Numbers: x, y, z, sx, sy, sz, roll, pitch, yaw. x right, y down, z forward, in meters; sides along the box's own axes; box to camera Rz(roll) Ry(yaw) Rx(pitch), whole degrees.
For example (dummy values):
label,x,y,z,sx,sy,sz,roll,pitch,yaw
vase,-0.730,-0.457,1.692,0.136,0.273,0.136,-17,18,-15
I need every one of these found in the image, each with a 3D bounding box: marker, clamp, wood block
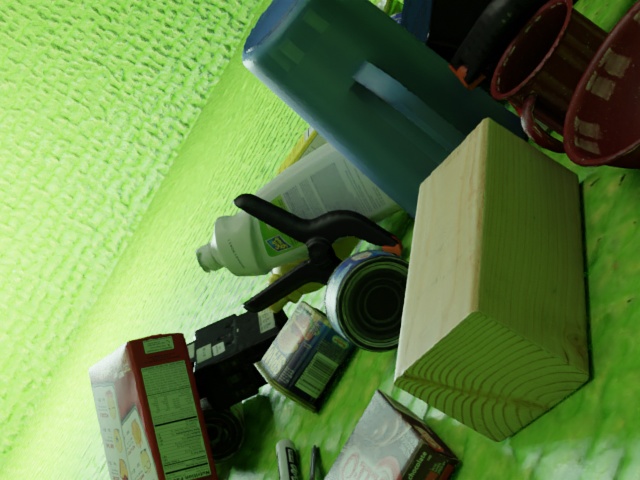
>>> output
label,x,y,z,sx,sy,sz,roll,pitch,yaw
marker,-0.028,0.219,0.964,0.020,0.020,0.121,-55,16,14
clamp,0.185,-0.205,0.851,0.210,0.036,0.164,-41,-21,14
clamp,-0.007,0.001,1.052,0.171,0.120,0.039,-12,16,8
wood block,0.120,0.022,0.740,0.090,0.090,0.206,-47,19,38

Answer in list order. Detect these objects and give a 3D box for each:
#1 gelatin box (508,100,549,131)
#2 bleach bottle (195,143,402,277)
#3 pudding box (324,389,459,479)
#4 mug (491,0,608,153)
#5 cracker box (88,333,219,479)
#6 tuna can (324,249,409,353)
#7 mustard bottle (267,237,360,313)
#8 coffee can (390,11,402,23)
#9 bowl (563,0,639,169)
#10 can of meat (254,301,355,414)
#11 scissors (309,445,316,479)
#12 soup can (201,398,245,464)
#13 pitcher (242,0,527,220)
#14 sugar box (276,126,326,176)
label,x,y,z,sx,sy,sz,roll,pitch,yaw
gelatin box,0.201,-0.141,0.911,0.089,0.030,0.073,-53,15,17
bleach bottle,-0.020,-0.036,1.096,0.251,0.102,0.068,-25,4,17
pudding box,0.048,0.171,0.779,0.090,0.039,0.113,-59,15,3
mug,0.187,-0.116,0.808,0.093,0.081,0.117,-36,26,55
cracker box,-0.172,0.217,1.121,0.164,0.072,0.214,-33,69,59
tuna can,0.049,0.053,0.914,0.086,0.086,0.034,-59,17,-2
mustard bottle,0.002,-0.002,1.164,0.191,0.058,0.096,-53,33,-8
coffee can,0.091,-0.164,1.159,0.103,0.102,0.140,-36,27,55
bowl,0.232,-0.104,0.695,0.162,0.055,0.162,-53,16,22
can of meat,-0.013,0.112,1.052,0.084,0.057,0.102,-56,16,-1
scissors,-0.007,0.201,0.871,0.201,0.016,0.096,-88,-1,-60
soup can,-0.121,0.198,1.203,0.068,0.068,0.102,-56,15,11
pitcher,0.057,-0.122,0.927,0.149,0.242,0.145,-33,28,45
sugar box,0.033,-0.118,1.276,0.176,0.093,0.048,-52,17,20
